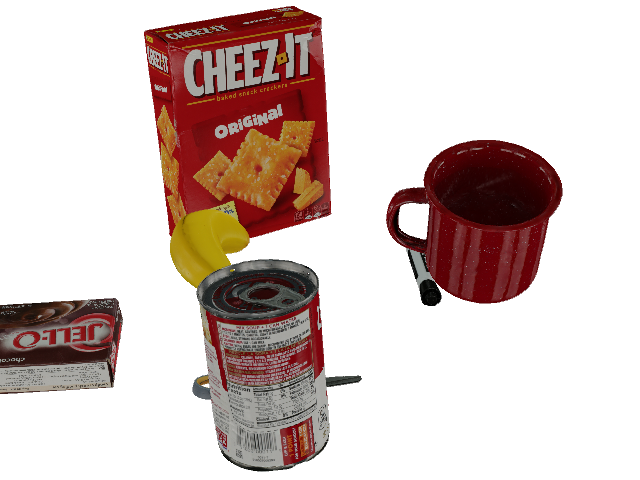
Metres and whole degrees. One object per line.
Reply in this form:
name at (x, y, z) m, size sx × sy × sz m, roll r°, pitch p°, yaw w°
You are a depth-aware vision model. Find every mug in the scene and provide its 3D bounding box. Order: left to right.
mug at (0.104, -0.011, 0.749) m, size 0.117 × 0.081 × 0.093 m, roll 2°, pitch 45°, yaw 3°

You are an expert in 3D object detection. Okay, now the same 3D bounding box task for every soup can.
soup can at (-0.031, 0.071, 0.606) m, size 0.068 × 0.102 × 0.068 m, roll -4°, pitch 24°, yaw 2°

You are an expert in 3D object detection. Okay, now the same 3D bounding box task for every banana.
banana at (-0.083, 0.008, 0.810) m, size 0.037 × 0.069 × 0.198 m, roll -41°, pitch 15°, yaw 7°

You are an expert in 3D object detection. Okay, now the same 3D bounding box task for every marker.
marker at (0.097, 0.030, 1.011) m, size 0.020 × 0.020 × 0.121 m, roll 0°, pitch 23°, yaw -3°

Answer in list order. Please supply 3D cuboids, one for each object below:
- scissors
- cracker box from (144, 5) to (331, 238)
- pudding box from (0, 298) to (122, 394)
scissors at (-0.041, 0.174, 1.189) m, size 0.201 × 0.016 × 0.096 m, roll 3°, pitch 24°, yaw -13°
cracker box at (-0.076, -0.110, 1.057) m, size 0.164 × 0.214 × 0.072 m, roll -16°, pitch 28°, yaw -25°
pudding box at (-0.239, 0.095, 0.962) m, size 0.113 × 0.039 × 0.090 m, roll -5°, pitch 33°, yaw -2°
